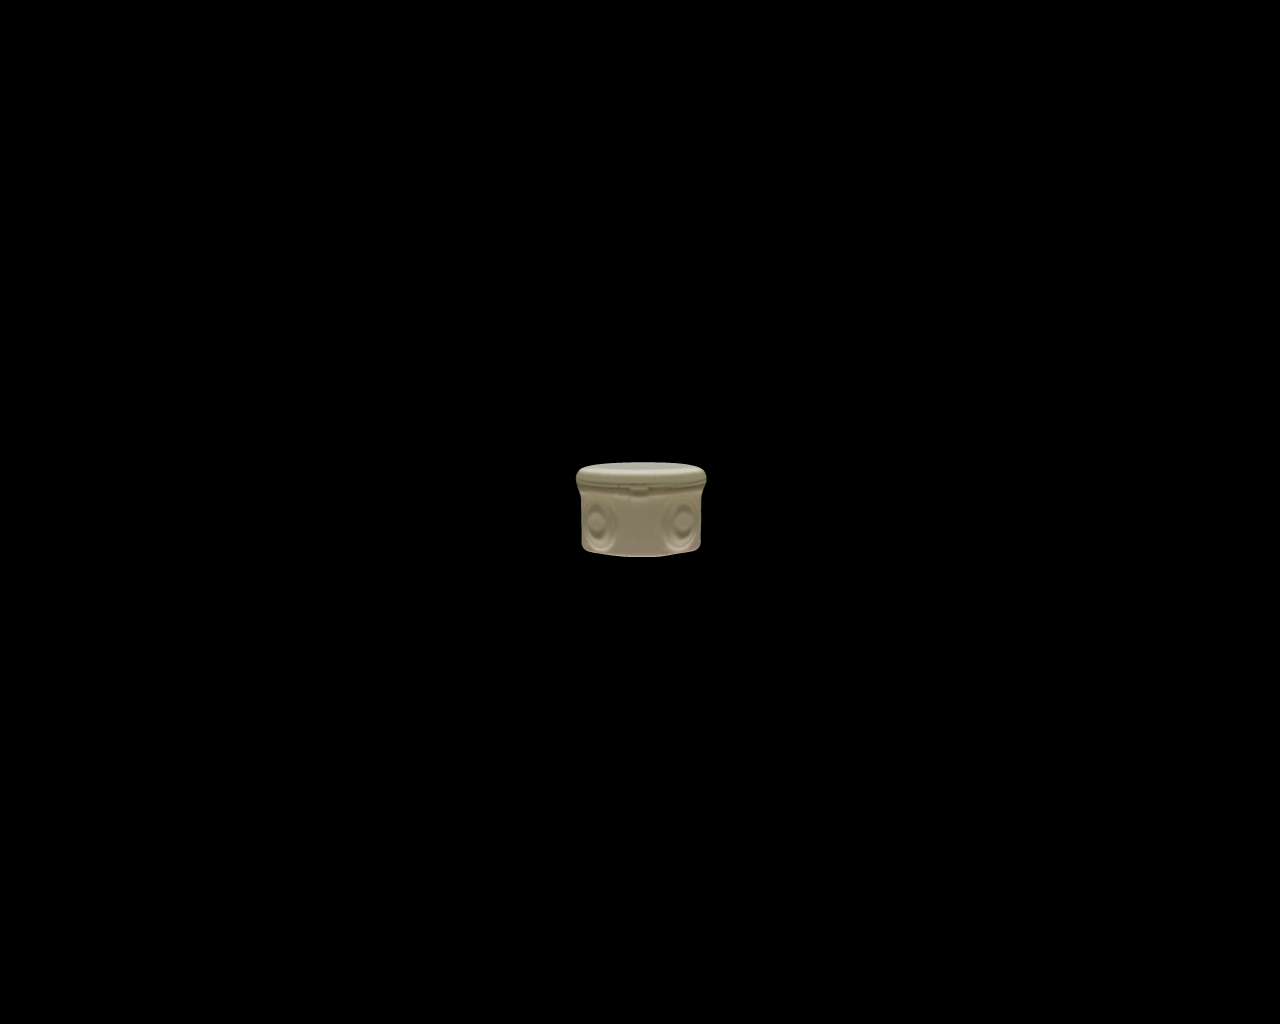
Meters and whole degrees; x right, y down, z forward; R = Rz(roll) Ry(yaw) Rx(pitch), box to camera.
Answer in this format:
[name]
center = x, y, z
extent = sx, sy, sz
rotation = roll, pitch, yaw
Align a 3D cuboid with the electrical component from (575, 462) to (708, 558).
[electrical component]
center = 0.001, -0.003, 0.650
extent = 0.080, 0.051, 0.080
rotation = 0, 7, 0
